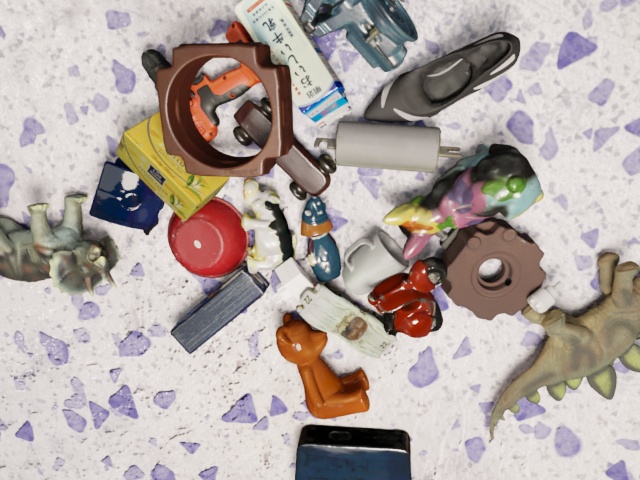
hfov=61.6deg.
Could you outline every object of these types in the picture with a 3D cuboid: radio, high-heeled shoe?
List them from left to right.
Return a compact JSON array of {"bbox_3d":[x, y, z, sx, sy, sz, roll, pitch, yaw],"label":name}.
[{"bbox_3d":[0.066,0.440,1.053,0.230,0.073,0.131,0,103,6],"label":"radio"},{"bbox_3d":[0.182,-0.240,0.829,0.249,0.145,0.086,-26,98,11],"label":"high-heeled shoe"}]

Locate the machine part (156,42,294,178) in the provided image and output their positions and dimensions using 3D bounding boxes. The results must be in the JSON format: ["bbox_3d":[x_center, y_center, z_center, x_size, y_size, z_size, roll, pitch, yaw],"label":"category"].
[{"bbox_3d":[-0.145,-0.205,0.850,0.202,0.087,0.200,2,112,11],"label":"machine part"}]

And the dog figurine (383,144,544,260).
[{"bbox_3d":[0.216,-0.053,0.861,0.219,0.192,0.108,-33,104,-2],"label":"dog figurine"}]

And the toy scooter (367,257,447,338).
[{"bbox_3d":[0.144,0.110,0.919,0.135,0.075,0.183,-17,134,-12],"label":"toy scooter"}]

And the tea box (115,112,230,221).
[{"bbox_3d":[-0.255,-0.129,0.931,0.169,0.098,0.068,43,139,-5],"label":"tea box"}]

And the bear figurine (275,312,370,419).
[{"bbox_3d":[0.002,0.221,0.986,0.132,0.120,0.195,-18,96,8],"label":"bear figurine"}]

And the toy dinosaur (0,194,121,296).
[{"bbox_3d":[-0.546,0.019,1.012,0.405,0.131,0.192,-3,103,15],"label":"toy dinosaur"}]

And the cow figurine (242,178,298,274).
[{"bbox_3d":[-0.091,-0.029,0.956,0.098,0.068,0.167,-5,107,-6],"label":"cow figurine"}]

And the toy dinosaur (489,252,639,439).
[{"bbox_3d":[0.449,0.179,0.922,0.471,0.105,0.198,-40,99,19],"label":"toy dinosaur"}]

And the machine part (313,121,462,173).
[{"bbox_3d":[0.112,-0.155,0.895,0.243,0.079,0.079,5,105,7],"label":"machine part"}]

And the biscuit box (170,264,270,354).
[{"bbox_3d":[-0.190,0.129,1.015,0.203,0.059,0.063,-39,97,14],"label":"biscuit box"}]

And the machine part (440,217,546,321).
[{"bbox_3d":[0.294,0.053,0.919,0.179,0.056,0.179,-1,111,-2],"label":"machine part"}]

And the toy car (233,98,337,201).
[{"bbox_3d":[-0.061,-0.157,0.928,0.202,0.053,0.089,43,116,-9],"label":"toy car"}]

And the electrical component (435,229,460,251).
[{"bbox_3d":[0.246,-0.003,0.942,0.094,0.021,0.063,36,105,-5],"label":"electrical component"}]

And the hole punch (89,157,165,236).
[{"bbox_3d":[-0.343,-0.081,0.971,0.116,0.092,0.142,22,102,-2],"label":"hole punch"}]

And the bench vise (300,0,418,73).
[{"bbox_3d":[0.092,-0.382,0.809,0.240,0.129,0.223,-33,106,31],"label":"bench vise"}]

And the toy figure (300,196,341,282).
[{"bbox_3d":[-0.002,-0.002,0.955,0.058,0.064,0.154,-8,104,24],"label":"toy figure"}]

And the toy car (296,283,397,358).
[{"bbox_3d":[0.049,0.146,0.970,0.201,0.056,0.073,33,106,-21],"label":"toy car"}]

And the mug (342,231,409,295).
[{"bbox_3d":[0.084,0.044,0.938,0.109,0.081,0.107,26,118,-41],"label":"mug"}]
